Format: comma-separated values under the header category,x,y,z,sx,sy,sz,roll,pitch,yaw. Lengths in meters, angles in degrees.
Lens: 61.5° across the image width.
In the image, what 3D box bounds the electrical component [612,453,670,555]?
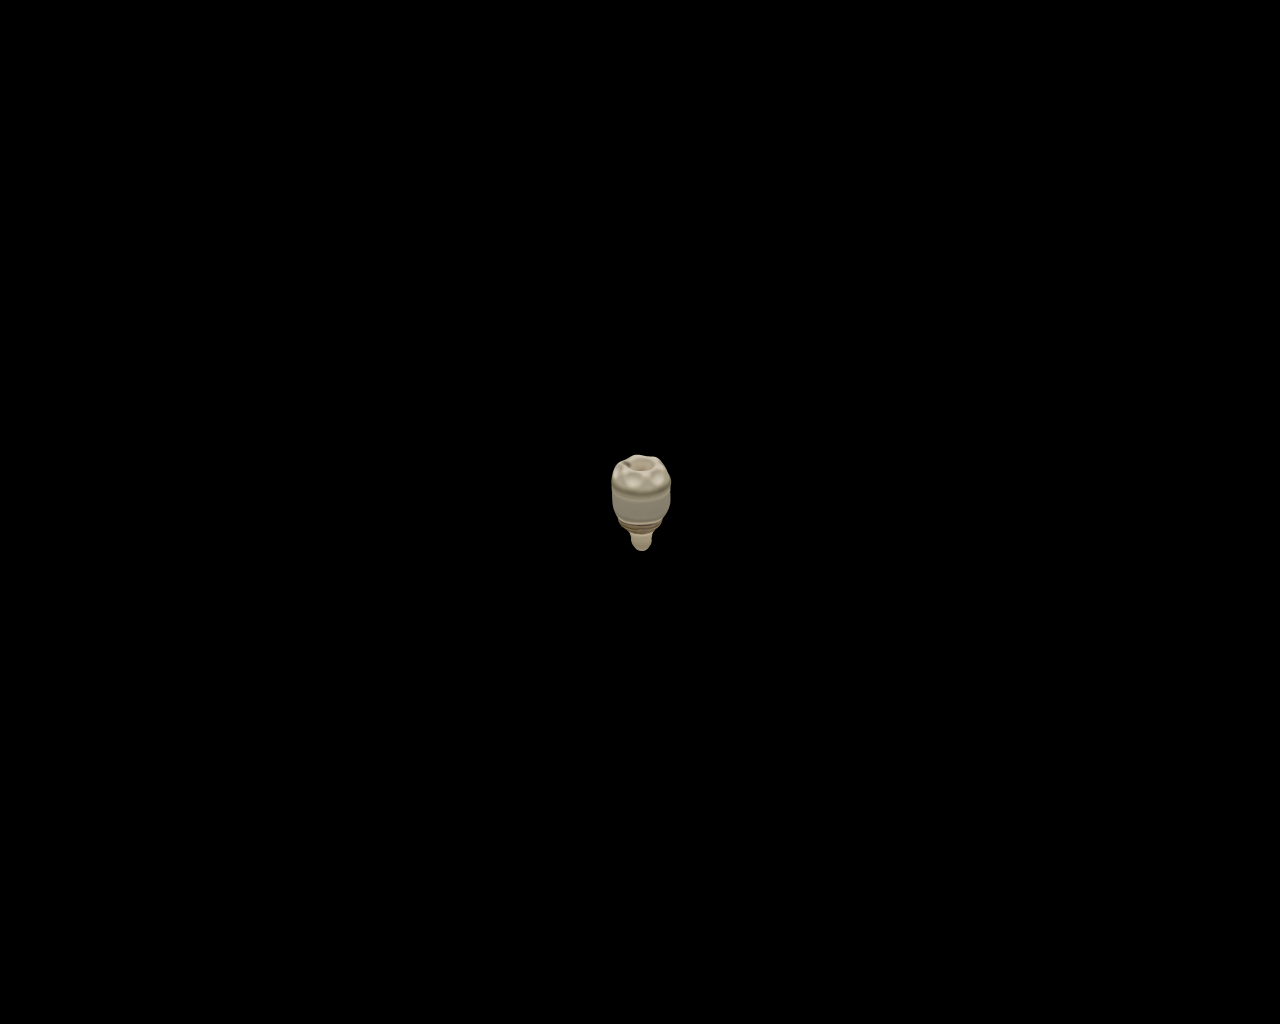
category,x,y,z,sx,sy,sz,roll,pitch,yaw
electrical component,0.001,-0.003,0.650,0.035,0.061,0.035,0,31,0
